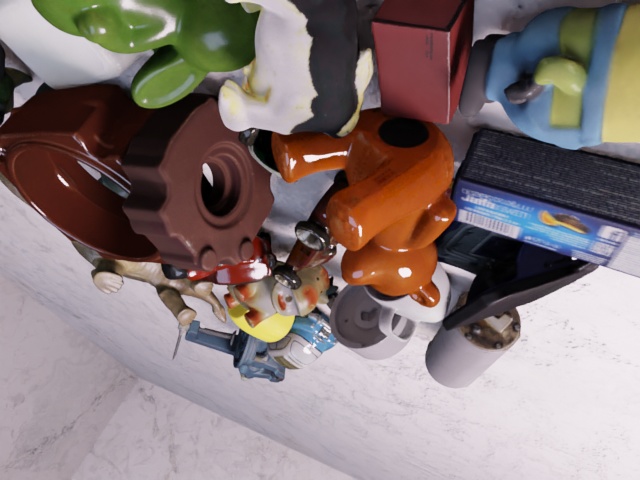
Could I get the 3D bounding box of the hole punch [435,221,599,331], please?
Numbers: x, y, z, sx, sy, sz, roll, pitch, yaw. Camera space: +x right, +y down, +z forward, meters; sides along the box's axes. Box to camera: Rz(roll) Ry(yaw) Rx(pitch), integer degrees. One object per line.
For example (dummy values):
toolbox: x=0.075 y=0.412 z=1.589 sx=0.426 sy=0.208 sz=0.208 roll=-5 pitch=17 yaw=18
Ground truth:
hole punch: x=0.167 y=0.020 z=0.496 sx=0.116 sy=0.092 sz=0.142 roll=-10 pitch=156 yaw=-18

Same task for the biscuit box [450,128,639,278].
biscuit box: x=0.203 y=-0.024 z=0.400 sx=0.203 sy=0.063 sz=0.059 roll=20 pitch=153 yaw=20

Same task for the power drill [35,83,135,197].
power drill: x=-0.244 y=-0.101 z=0.690 sx=0.232 sy=0.086 sz=0.207 roll=26 pitch=157 yaw=8

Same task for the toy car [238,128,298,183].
toy car: x=-0.019 y=-0.117 z=0.468 sx=0.073 sy=0.056 sz=0.201 roll=37 pitch=151 yaw=-2

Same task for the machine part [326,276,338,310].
machine part: x=0.039 y=0.107 z=0.817 sx=0.084 sy=0.039 sz=0.138 roll=7 pitch=148 yaw=47

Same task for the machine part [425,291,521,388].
machine part: x=0.183 y=0.126 z=0.665 sx=0.079 sy=0.079 sz=0.243 roll=24 pitch=154 yaw=11

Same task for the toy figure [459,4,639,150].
toy figure: x=0.172 y=-0.092 z=0.295 sx=0.180 sy=0.082 sz=0.089 roll=16 pitch=153 yaw=30

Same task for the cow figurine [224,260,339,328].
cow figurine: x=-0.061 y=0.063 z=0.763 sx=0.195 sy=0.127 sz=0.085 roll=16 pitch=132 yaw=60

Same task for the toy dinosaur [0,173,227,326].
toy dinosaur: x=-0.320 y=0.006 z=0.843 sx=0.470 sy=0.105 sz=0.199 roll=43 pitch=174 yaw=-34

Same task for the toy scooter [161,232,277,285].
toy scooter: x=-0.112 y=0.015 z=0.709 sx=0.135 sy=0.184 sz=0.075 roll=-1 pitch=104 yaw=10

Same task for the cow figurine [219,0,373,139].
cow figurine: x=-0.010 y=-0.150 z=0.339 sx=0.098 sy=0.068 sz=0.167 roll=11 pitch=117 yaw=10

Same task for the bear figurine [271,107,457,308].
bear figurine: x=0.043 y=-0.010 z=0.451 sx=0.120 sy=0.132 sz=0.195 roll=52 pitch=155 yaw=32

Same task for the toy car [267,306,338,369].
toy car: x=-0.037 y=0.175 z=0.938 sx=0.109 sy=0.103 sz=0.162 roll=42 pitch=153 yaw=-24

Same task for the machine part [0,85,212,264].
machine part: x=-0.234 y=-0.062 z=0.592 sx=0.202 sy=0.087 sz=0.200 roll=2 pitch=140 yaw=27

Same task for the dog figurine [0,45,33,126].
dog figurine: x=-0.404 y=-0.226 z=0.605 sx=0.108 sy=0.191 sz=0.219 roll=-4 pitch=-175 yaw=-12

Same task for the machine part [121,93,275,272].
machine part: x=-0.112 y=-0.056 z=0.541 sx=0.056 sy=0.179 sz=0.179 roll=7 pitch=146 yaw=31

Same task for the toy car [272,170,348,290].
toy car: x=-0.001 y=-0.002 z=0.608 sx=0.053 sy=0.089 sz=0.202 roll=33 pitch=152 yaw=1

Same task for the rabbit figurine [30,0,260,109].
rabbit figurine: x=-0.121 y=-0.171 z=0.412 sx=0.170 sy=0.121 sz=0.159 roll=20 pitch=149 yaw=-13

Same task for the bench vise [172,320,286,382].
bench vise: x=-0.171 y=0.208 z=1.084 sx=0.240 sy=0.129 sz=0.223 roll=18 pitch=148 yaw=-16

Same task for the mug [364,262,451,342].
mug: x=0.106 y=0.063 z=0.608 sx=0.081 sy=0.109 sz=0.107 roll=-2 pitch=153 yaw=38
